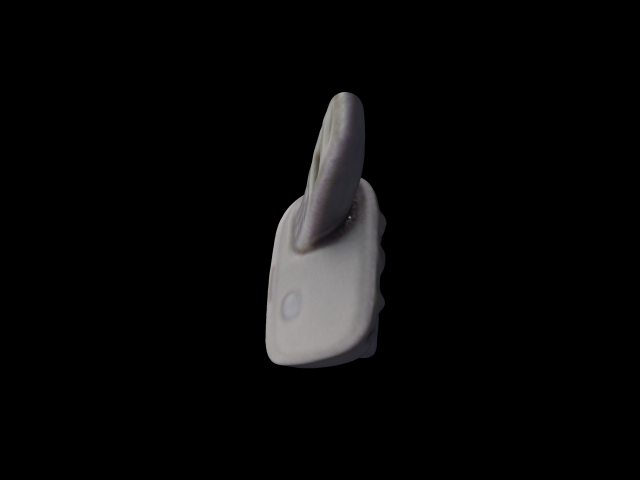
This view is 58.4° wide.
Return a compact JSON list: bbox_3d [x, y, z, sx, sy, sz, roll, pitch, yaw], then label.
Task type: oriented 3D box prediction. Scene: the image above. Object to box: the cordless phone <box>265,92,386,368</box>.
[{"bbox_3d":[0.004,0.001,0.400,0.094,0.185,0.147,0,61,0],"label":"cordless phone"}]
